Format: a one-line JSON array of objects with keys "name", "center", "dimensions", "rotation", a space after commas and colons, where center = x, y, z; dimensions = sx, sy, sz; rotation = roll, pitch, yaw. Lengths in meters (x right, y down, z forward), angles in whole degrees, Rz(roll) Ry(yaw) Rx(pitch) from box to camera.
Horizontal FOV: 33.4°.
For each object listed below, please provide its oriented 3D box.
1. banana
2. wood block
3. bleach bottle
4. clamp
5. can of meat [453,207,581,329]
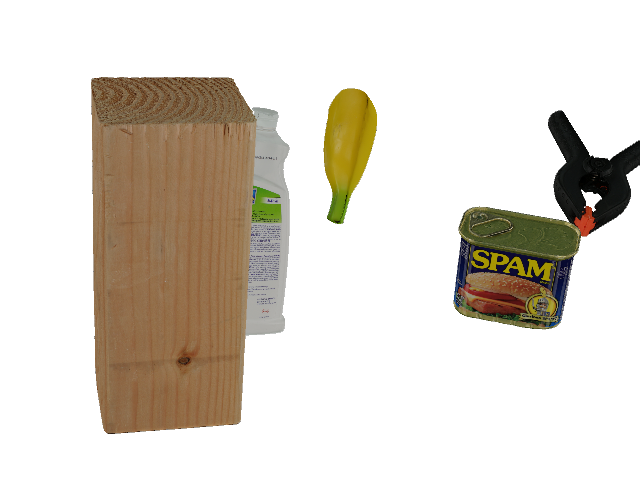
[{"name": "banana", "center": [0.019, -0.085, 0.836], "dimensions": [0.037, 0.070, 0.197], "rotation": [24, 25, -7]}, {"name": "wood block", "center": [-0.096, 0.009, 0.671], "dimensions": [0.090, 0.206, 0.090], "rotation": [-2, 26, -15]}, {"name": "bleach bottle", "center": [-0.073, -0.021, 1.188], "dimensions": [0.102, 0.251, 0.068], "rotation": [0, 18, -32]}, {"name": "clamp", "center": [0.283, -0.077, 1.134], "dimensions": [0.120, 0.039, 0.171], "rotation": [18, 46, 20]}, {"name": "can of meat", "center": [0.169, 0.026, 0.932], "dimensions": [0.102, 0.084, 0.057], "rotation": [11, 35, 13]}]
